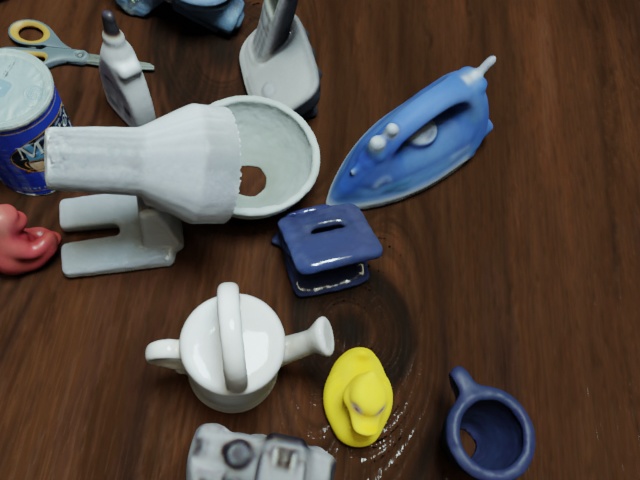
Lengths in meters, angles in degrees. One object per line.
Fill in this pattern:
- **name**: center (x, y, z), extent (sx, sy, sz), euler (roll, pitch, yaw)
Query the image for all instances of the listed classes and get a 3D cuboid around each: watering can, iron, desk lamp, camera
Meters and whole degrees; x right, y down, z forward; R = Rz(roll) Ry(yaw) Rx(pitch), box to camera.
- **watering can**: center (-0.076, 0.100, 0.555), extent (0.173, 0.194, 0.101), euler (-23, 72, -18)
- **iron**: center (0.117, -0.135, 0.720), extent (0.259, 0.141, 0.118), euler (-36, 76, -21)
- **desk lamp**: center (-0.185, -0.049, 0.593), extent (0.203, 0.213, 0.118), euler (-9, 68, -13)
- **camera**: center (-0.063, 0.255, 0.540), extent (0.143, 0.101, 0.137), euler (12, 65, -4)

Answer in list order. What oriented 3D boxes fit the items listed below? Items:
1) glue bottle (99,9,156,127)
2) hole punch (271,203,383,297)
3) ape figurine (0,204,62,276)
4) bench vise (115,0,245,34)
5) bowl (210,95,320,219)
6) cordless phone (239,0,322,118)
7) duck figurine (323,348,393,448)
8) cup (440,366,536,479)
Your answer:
- **glue bottle**: center (-0.233, -0.202, 0.675), extent (0.037, 0.173, 0.078), euler (-38, 76, -22)
- **hole punch**: center (0.006, 0.002, 0.669), extent (0.109, 0.091, 0.101), euler (-13, 69, -14)
- **ape figurine**: center (-0.332, -0.007, 0.618), extent (0.077, 0.092, 0.076), euler (40, 66, 9)
- **bench vise**: center (-0.199, -0.366, 0.728), extent (0.207, 0.219, 0.121), euler (1, 66, -8)
- **bowl**: center (-0.086, -0.090, 0.704), extent (0.167, 0.074, 0.167), euler (4, 66, -8)
- **cordless phone**: center (-0.045, -0.246, 0.719), extent (0.094, 0.185, 0.147), euler (-15, 69, -15)
- **duck figurine**: center (0.046, 0.162, 0.607), extent (0.077, 0.086, 0.104), euler (6, 65, -6)
- **cup**: center (0.157, 0.196, 0.605), extent (0.092, 0.095, 0.117), euler (-20, 71, -17)
